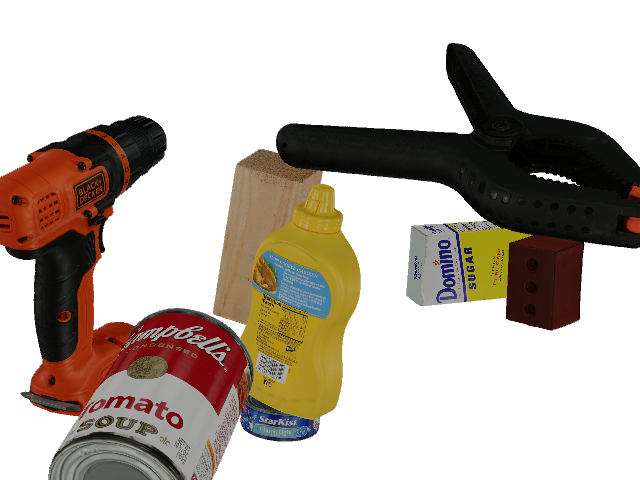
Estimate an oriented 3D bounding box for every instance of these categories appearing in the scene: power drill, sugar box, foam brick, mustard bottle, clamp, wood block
[{"bbox_3d":[-0.162,0.015,0.762,0.057,0.188,0.184,8,25,25],"label":"power drill"},{"bbox_3d":[0.194,0.025,1.293,0.176,0.093,0.048,-6,20,-22],"label":"sugar box"},{"bbox_3d":[0.209,0.038,0.998,0.053,0.078,0.051,12,20,42],"label":"foam brick"},{"bbox_3d":[-0.015,0.046,0.890,0.096,0.192,0.058,23,22,32],"label":"mustard bottle"},{"bbox_3d":[0.089,-0.047,0.597,0.164,0.036,0.210,-26,43,-28],"label":"clamp"},{"bbox_3d":[-0.068,-0.001,1.367,0.090,0.206,0.090,16,23,13],"label":"wood block"}]

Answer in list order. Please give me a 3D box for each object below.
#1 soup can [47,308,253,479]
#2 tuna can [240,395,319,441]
[{"bbox_3d":[-0.077,0.087,0.501,0.068,0.068,0.102,0,28,13],"label":"soup can"},{"bbox_3d":[-0.042,0.183,1.138,0.086,0.034,0.086,5,12,-1],"label":"tuna can"}]
